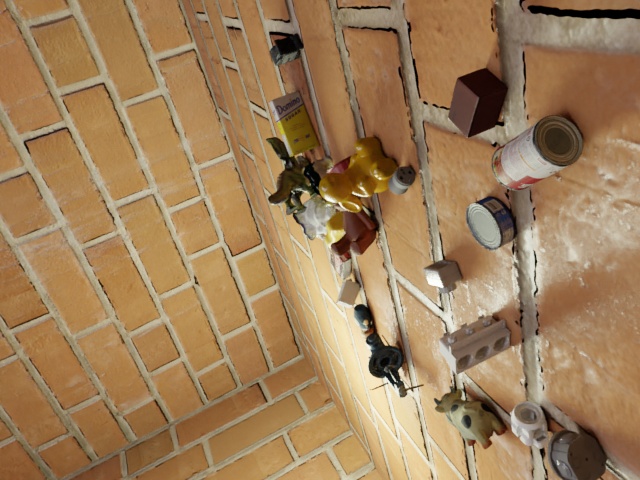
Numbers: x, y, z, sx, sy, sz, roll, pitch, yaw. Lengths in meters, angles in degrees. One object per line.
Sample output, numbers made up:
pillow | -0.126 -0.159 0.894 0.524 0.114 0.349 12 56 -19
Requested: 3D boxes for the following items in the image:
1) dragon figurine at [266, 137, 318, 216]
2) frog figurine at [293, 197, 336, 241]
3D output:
dragon figurine | -0.103 -0.208 1.576 0.245 0.121 0.411 58 19 10
frog figurine | 0.005 -0.086 1.708 0.123 0.157 0.139 1 61 -45
